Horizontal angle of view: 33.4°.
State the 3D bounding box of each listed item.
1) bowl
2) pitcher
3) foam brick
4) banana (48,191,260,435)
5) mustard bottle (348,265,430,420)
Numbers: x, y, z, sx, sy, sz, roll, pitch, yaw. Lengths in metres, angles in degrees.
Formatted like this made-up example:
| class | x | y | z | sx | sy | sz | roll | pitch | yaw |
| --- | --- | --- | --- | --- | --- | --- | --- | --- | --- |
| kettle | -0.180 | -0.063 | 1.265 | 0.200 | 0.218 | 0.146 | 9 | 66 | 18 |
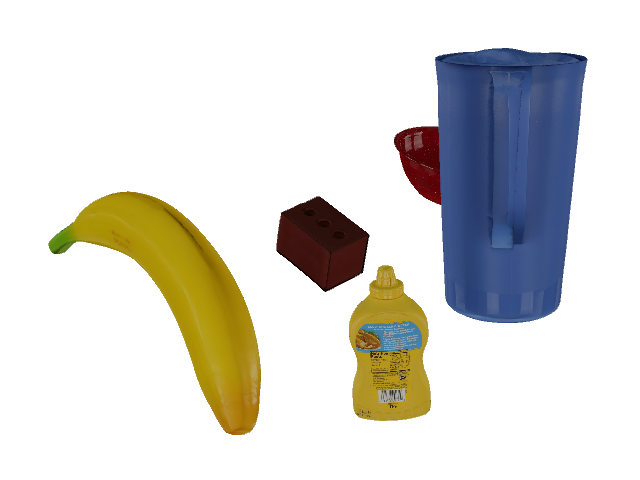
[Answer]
| class | x | y | z | sx | sy | sz | roll | pitch | yaw |
| --- | --- | --- | --- | --- | --- | --- | --- | --- | --- |
| bowl | 0.159 | -0.078 | 1.221 | 0.162 | 0.055 | 0.162 | 8 | 25 | -4 |
| pitcher | 0.168 | -0.050 | 0.969 | 0.149 | 0.243 | 0.145 | -11 | 18 | -34 |
| foam brick | 0.002 | 0.002 | 1.048 | 0.052 | 0.051 | 0.078 | -26 | 48 | -34 |
| banana | -0.082 | 0.024 | 0.589 | 0.037 | 0.070 | 0.198 | 6 | 25 | -46 |
| mustard bottle | 0.083 | 0.122 | 1.296 | 0.096 | 0.192 | 0.058 | -3 | 20 | 3 |
